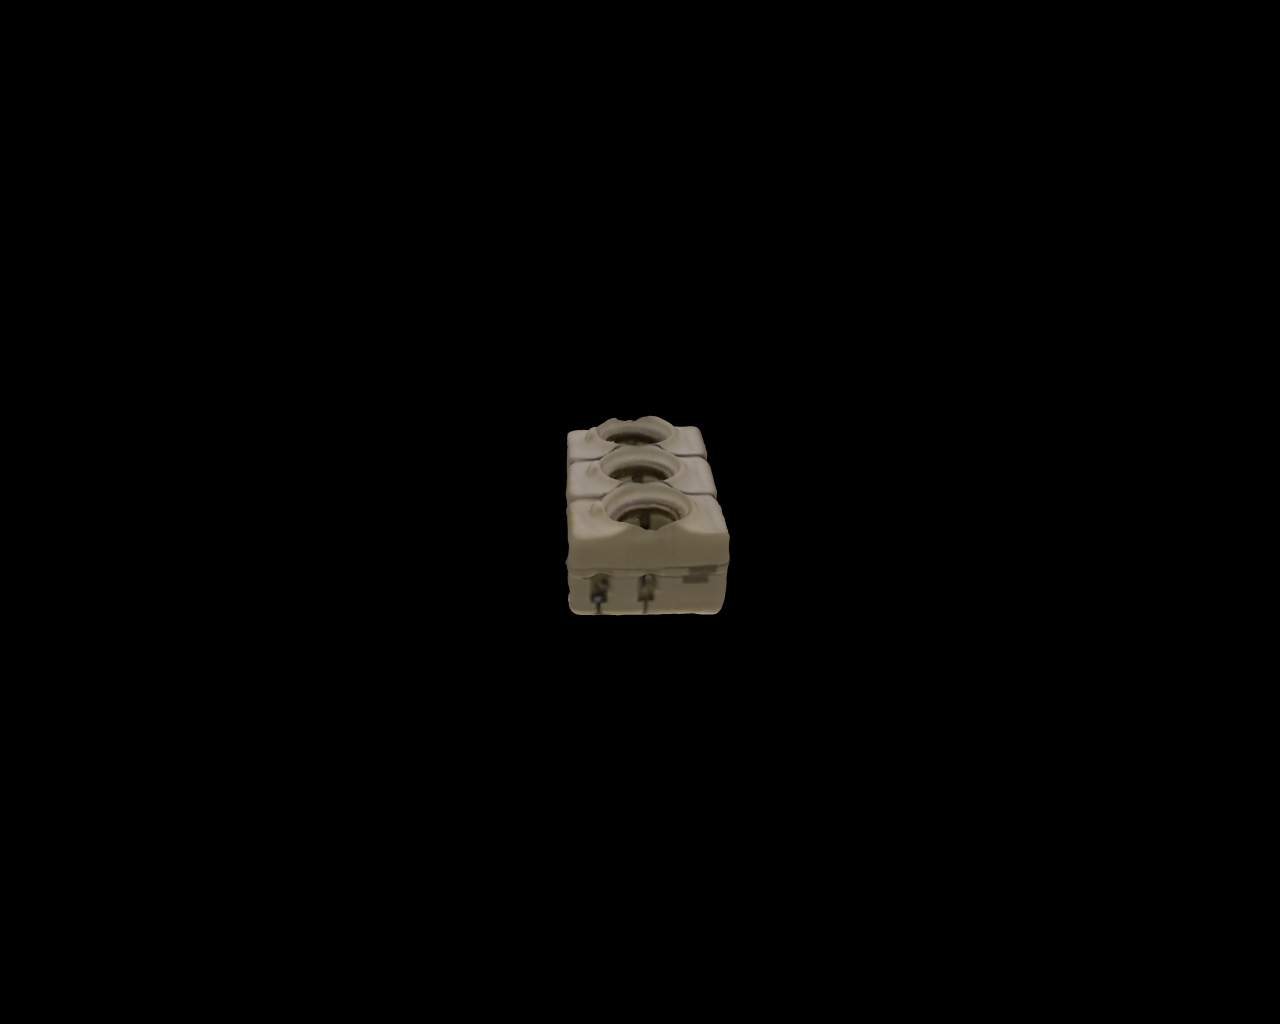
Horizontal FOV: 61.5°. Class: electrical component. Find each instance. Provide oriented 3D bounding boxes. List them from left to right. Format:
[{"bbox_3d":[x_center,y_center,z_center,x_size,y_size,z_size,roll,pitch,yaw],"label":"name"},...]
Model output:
[{"bbox_3d":[0.001,-0.003,0.650,0.089,0.061,0.150,-2,27,-3],"label":"electrical component"}]
